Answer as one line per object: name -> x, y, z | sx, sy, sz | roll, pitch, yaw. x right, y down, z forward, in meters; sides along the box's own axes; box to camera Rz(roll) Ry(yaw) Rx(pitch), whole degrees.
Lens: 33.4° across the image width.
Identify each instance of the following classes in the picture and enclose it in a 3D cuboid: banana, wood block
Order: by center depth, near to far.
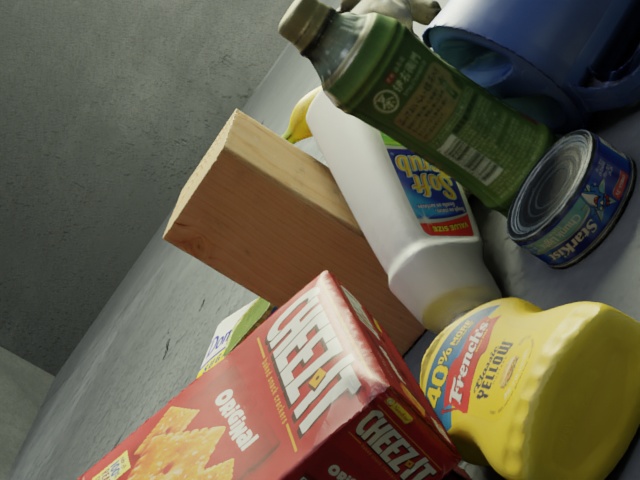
wood block -> -0.006, 0.001, 0.832 | 0.091, 0.206, 0.090 | -53, 13, 24
banana -> 0.051, -0.107, 0.896 | 0.070, 0.197, 0.037 | -57, 47, 47

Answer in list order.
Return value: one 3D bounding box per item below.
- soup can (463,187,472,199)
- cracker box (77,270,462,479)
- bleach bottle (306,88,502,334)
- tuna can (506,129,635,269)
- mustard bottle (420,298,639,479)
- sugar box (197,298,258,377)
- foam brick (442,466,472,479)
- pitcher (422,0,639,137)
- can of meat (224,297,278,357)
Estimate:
soup can -> 0.106, -0.067, 0.883 | 0.102, 0.068, 0.068 | -55, 13, 11
cracker box -> -0.042, 0.132, 0.613 | 0.214, 0.072, 0.164 | -41, 23, 5
bleach bottle -> 0.071, -0.018, 0.764 | 0.068, 0.102, 0.251 | -52, 41, 29
tuna can -> 0.157, -0.027, 0.675 | 0.086, 0.033, 0.086 | -54, 14, 19
mustard bottle -> 0.101, 0.078, 0.585 | 0.096, 0.058, 0.192 | -64, 13, -8
sugar box -> -0.091, 0.146, 1.047 | 0.094, 0.048, 0.176 | -34, 31, 46
foam brick -> 0.049, 0.158, 0.609 | 0.078, 0.051, 0.053 | -58, 12, 1
pitcher -> 0.197, -0.200, 0.758 | 0.243, 0.149, 0.145 | -56, -3, -6
can of meat -> -0.030, 0.093, 0.986 | 0.102, 0.084, 0.057 | -49, 15, 38
